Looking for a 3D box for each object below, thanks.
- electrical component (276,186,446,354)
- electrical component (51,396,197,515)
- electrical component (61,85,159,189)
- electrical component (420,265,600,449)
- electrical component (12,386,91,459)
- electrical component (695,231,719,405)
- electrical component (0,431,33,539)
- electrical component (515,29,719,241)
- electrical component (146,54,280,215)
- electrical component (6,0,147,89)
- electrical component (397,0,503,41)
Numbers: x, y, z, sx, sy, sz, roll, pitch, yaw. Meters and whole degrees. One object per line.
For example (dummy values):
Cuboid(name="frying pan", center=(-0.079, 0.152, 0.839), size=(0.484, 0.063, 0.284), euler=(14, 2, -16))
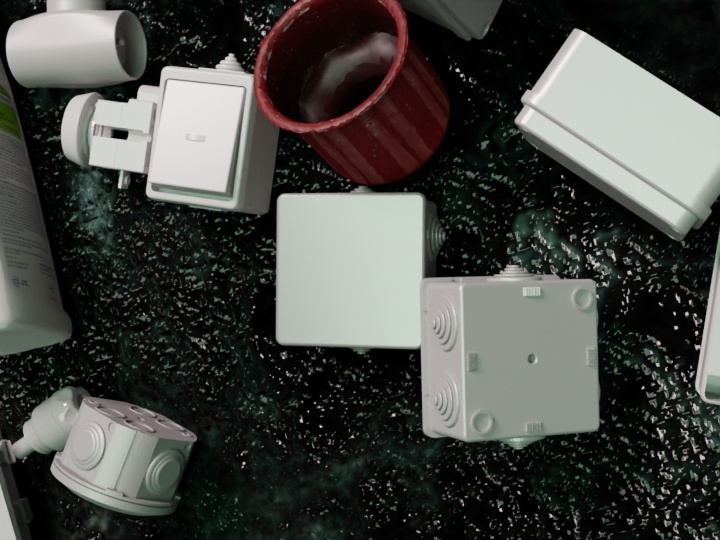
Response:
Cuboid(name="electrical component", center=(0.000, 0.000, 0.634), size=(0.100, 0.048, 0.099), euler=(1, 90, 16))
Cuboid(name="electrical component", center=(-0.144, 0.114, 0.660), size=(0.080, 0.080, 0.051), euler=(21, 90, 15))
Cuboid(name="electrical component", center=(-0.154, -0.086, 0.680), size=(0.055, 0.048, 0.066), euler=(9, 93, 8))
Cuboid(name="electrical component", center=(0.083, 0.047, 0.589), size=(0.100, 0.048, 0.099), euler=(-1, 90, -21))
Cuboid(name="electrical component", center=(-0.201, 0.103, 0.699), size=(0.061, 0.035, 0.035), euler=(-34, 81, 15))
Cuboid(name="electrical component", center=(0.239, 0.024, 0.562), size=(0.109, 0.056, 0.108), euler=(9, 93, 16))
Cuboid(name="electrical component", center=(-0.251, 0.167, 0.699), size=(0.079, 0.063, 0.121), euler=(-19, 85, 15))
Cuboid(name="electrical component", center=(0.145, -0.070, 0.578), size=(0.113, 0.078, 0.057), euler=(36, 97, 13))
Cuboid(name="electrical component", center=(-0.088, -0.085, 0.652), size=(0.062, 0.061, 0.096), euler=(9, 93, 16))
Cuboid(name="electrical component", center=(-0.181, -0.158, 0.687), size=(0.077, 0.044, 0.079), euler=(-1, 90, 16))
Cuboid(name="electrical component", center=(0.055, -0.193, 0.587), size=(0.056, 0.109, 0.108), euler=(29, 98, 17))
